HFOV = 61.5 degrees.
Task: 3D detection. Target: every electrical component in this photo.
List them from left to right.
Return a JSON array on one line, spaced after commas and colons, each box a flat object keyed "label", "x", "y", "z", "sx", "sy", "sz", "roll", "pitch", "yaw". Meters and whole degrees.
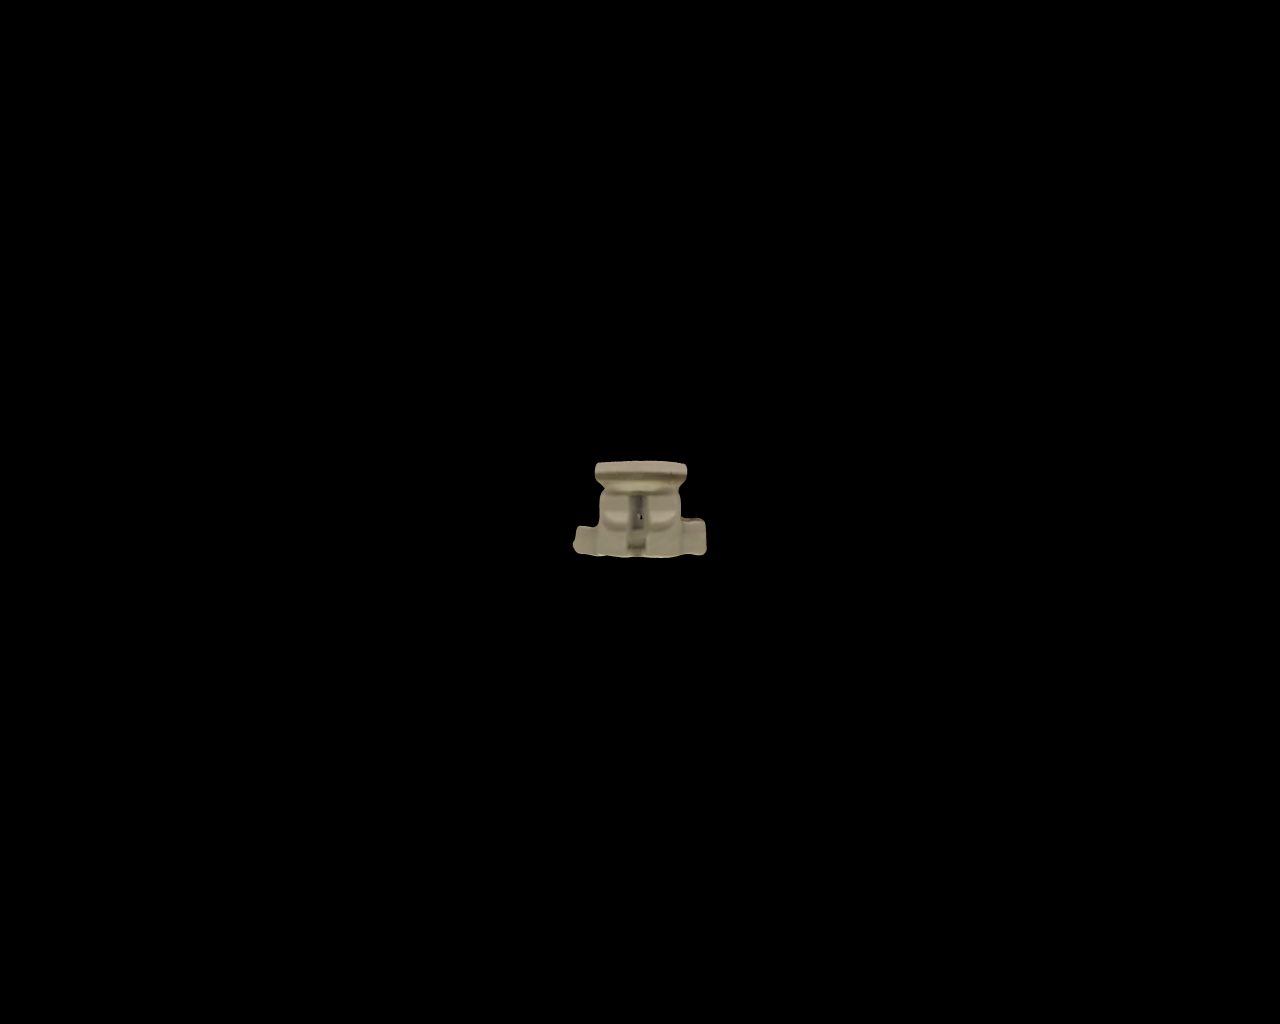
[{"label": "electrical component", "x": 0.001, "y": -0.003, "z": 0.650, "sx": 0.078, "sy": 0.057, "sz": 0.058, "roll": 0, "pitch": 0, "yaw": 4}]
